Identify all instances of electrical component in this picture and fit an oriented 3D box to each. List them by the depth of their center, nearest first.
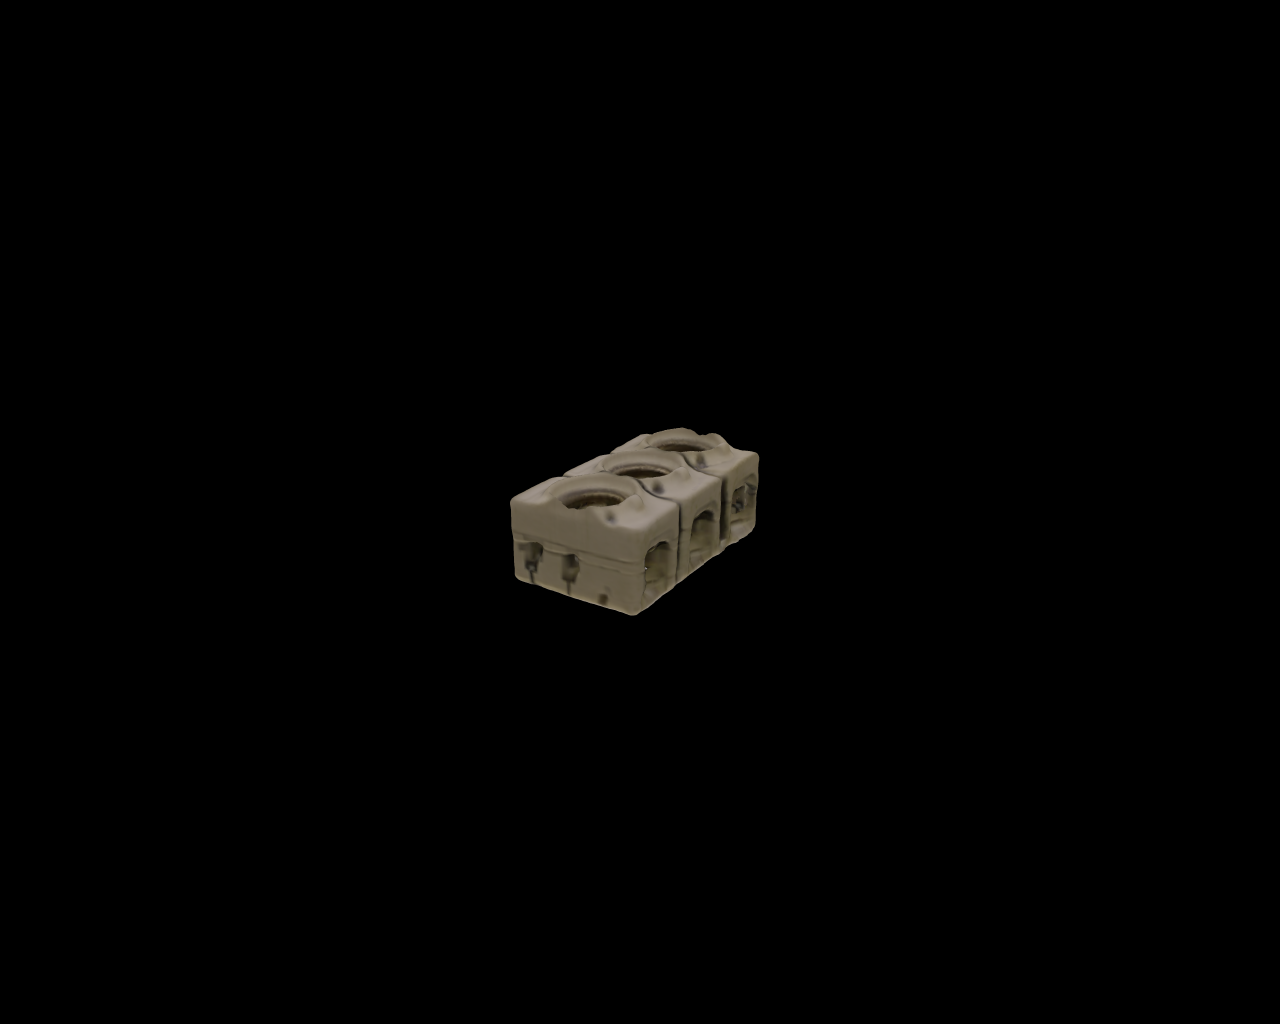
[{"bbox_3d":[0.001,-0.003,0.650,0.089,0.061,0.150,13,26,29],"label":"electrical component"}]
